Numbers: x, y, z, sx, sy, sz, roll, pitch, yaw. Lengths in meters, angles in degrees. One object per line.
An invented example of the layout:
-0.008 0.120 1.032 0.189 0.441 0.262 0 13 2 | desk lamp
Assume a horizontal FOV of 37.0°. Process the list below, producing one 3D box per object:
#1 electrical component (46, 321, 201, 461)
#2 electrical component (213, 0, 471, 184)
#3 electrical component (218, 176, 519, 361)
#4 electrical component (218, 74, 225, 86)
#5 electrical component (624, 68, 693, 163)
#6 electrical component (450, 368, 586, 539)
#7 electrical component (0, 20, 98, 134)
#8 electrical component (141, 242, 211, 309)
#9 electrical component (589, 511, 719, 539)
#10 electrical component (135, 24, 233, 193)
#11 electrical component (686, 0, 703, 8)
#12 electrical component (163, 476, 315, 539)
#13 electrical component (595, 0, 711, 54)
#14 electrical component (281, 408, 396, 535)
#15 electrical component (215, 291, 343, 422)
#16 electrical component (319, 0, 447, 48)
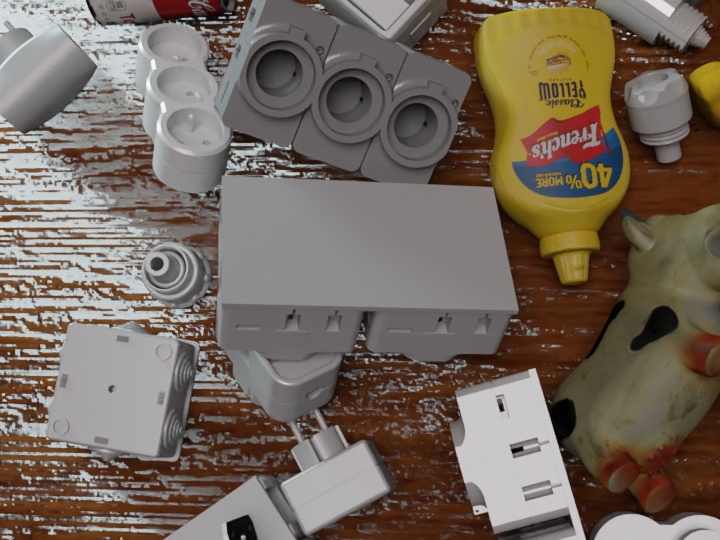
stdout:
-0.169 0.086 0.768 0.100 0.048 0.099 8 82 8 | electrical component
-0.012 -0.120 0.731 0.150 0.061 0.089 18 105 -19 | electrical component
0.000 0.000 0.718 0.186 0.060 0.105 2 52 -9 | electrical component
-0.062 -0.153 0.781 0.047 0.075 0.083 38 87 11 | electrical component
0.211 -0.105 0.751 0.043 0.043 0.062 -19 118 4 | electrical component
0.108 0.164 0.692 0.060 0.105 0.186 -16 79 4 | electrical component
-0.255 -0.158 0.822 0.077 0.043 0.079 -43 78 -1 | electrical component
-0.136 0.001 0.771 0.048 0.062 0.048 -1 80 7 | electrical component
0.220 0.184 0.690 0.138 0.073 0.052 0 81 7 | electrical component
-0.132 -0.108 0.786 0.052 0.073 0.138 -4 52 -20 | electrical component
0.231 -0.234 0.757 0.066 0.076 0.047 42 88 12 | electrical component
-0.060 0.225 0.725 0.089 0.061 0.150 -35 78 0 | electrical component
0.214 -0.184 0.768 0.081 0.043 0.043 38 87 11 | electrical component
-0.023 0.132 0.743 0.066 0.047 0.076 -29 78 2 | electrical component
-0.058 0.053 0.744 0.054 0.059 0.095 -24 60 -26 | electrical component
0.009 -0.209 0.789 0.096 0.061 0.061 42 88 12 | electrical component
